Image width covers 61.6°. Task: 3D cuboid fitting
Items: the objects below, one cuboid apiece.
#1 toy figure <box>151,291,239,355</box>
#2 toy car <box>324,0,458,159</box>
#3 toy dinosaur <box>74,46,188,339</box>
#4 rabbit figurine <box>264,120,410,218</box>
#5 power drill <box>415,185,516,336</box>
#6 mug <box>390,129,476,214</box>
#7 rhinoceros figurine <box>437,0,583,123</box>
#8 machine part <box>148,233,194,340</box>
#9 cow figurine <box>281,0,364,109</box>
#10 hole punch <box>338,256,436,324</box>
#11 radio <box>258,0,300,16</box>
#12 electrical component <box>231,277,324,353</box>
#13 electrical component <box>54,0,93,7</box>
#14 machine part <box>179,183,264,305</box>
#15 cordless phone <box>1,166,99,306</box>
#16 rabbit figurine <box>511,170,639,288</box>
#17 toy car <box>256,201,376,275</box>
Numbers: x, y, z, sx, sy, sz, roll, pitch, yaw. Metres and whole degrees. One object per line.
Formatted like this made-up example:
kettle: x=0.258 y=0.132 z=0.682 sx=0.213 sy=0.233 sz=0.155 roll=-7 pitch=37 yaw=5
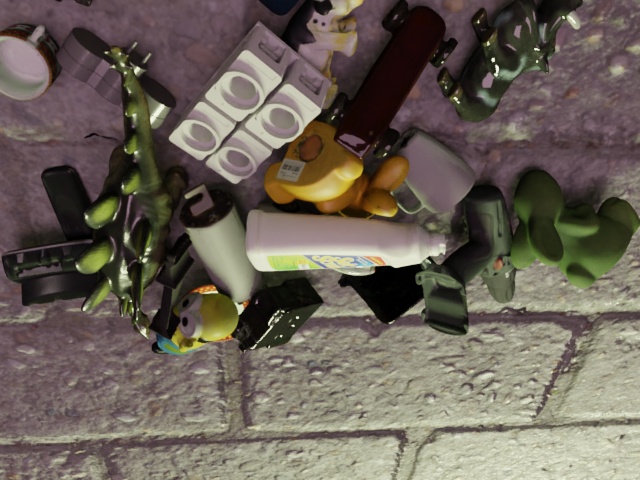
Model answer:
toy figure: x=-0.194 y=0.128 z=0.817 sx=0.089 sy=0.082 sz=0.180 roll=-14 pitch=167 yaw=-41
toy car: x=0.082 y=-0.187 z=0.635 sx=0.089 sy=0.053 sz=0.202 roll=32 pitch=83 yaw=-11
toy dinosaur: x=-0.233 y=-0.028 z=0.673 sx=0.105 sy=0.199 sz=0.470 roll=5 pitch=127 yaw=-7
rabbit figurine: x=0.037 y=-0.082 z=0.715 sx=0.163 sy=0.122 sz=0.173 roll=6 pitch=160 yaw=31
power drill: x=0.232 y=0.051 z=0.797 sx=0.207 sy=0.086 sz=0.231 roll=-35 pitch=125 yaw=-32
mug: x=0.141 y=-0.095 z=0.747 sx=0.109 sy=0.081 sz=0.107 roll=-38 pitch=110 yaw=25
rhinoceros figurine: x=0.232 y=-0.227 z=0.658 sx=0.112 sy=0.073 sz=0.190 roll=27 pitch=119 yaw=-21
machine part: x=-0.196 y=0.063 z=0.709 sx=0.039 sy=0.084 sz=0.138 roll=14 pitch=115 yaw=-9
cow figurine: x=-0.005 y=-0.244 z=0.627 sx=0.098 sy=0.068 sz=0.167 roll=14 pitch=124 yaw=-10
hole punch: x=0.117 y=0.052 z=0.849 sx=0.142 sy=0.092 sz=0.116 roll=-43 pitch=82 yaw=27
radio: x=-0.015 y=-0.347 z=0.513 sx=0.229 sy=0.073 sz=0.131 roll=-45 pitch=149 yaw=22
electrical component: x=-0.062 y=0.117 z=0.851 sx=0.134 sy=0.058 sz=0.115 roll=-5 pitch=143 yaw=-53
electrical component: x=-0.296 y=-0.285 z=0.562 sx=0.102 sy=0.078 sz=0.045 roll=17 pitch=100 yaw=-11
machine part: x=-0.137 y=0.012 z=0.775 sx=0.079 sy=0.079 sz=0.242 roll=-12 pitch=135 yaw=3
cordless phone: x=-0.383 y=-0.008 z=0.762 sx=0.147 sy=0.089 sz=0.184 roll=-8 pitch=115 yaw=1
rabbit figurine: x=0.345 y=-0.020 z=0.793 sx=0.170 sy=0.121 sz=0.159 roll=42 pitch=73 yaw=-4
toy car: x=-0.002 y=-0.002 z=0.788 sx=0.202 sy=0.056 sz=0.073 roll=17 pitch=124 yaw=1
